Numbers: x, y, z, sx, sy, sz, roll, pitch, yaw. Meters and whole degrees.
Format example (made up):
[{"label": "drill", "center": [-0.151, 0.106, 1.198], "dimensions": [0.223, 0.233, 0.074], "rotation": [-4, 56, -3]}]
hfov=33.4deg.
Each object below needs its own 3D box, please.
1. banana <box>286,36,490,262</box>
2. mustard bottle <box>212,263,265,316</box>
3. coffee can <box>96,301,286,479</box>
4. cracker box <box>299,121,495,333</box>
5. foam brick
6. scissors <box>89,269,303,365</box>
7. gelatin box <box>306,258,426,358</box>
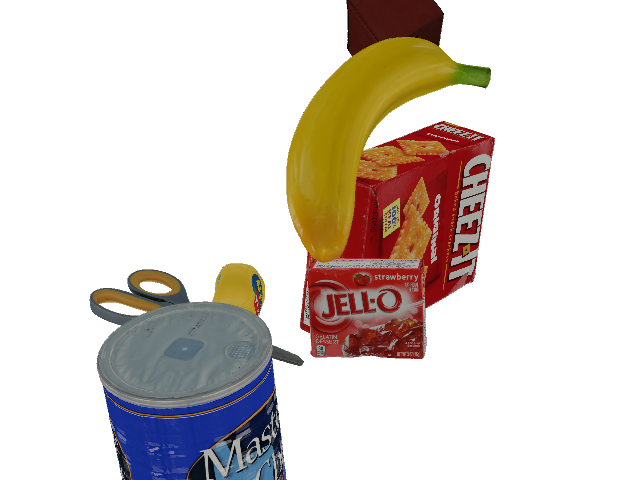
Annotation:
[{"label": "banana", "center": [0.025, -0.063, 0.572], "dimensions": [0.070, 0.037, 0.197], "rotation": [23, 47, 20]}, {"label": "mustard bottle", "center": [-0.094, 0.080, 1.173], "dimensions": [0.058, 0.096, 0.191], "rotation": [1, 28, 1]}, {"label": "coffee can", "center": [-0.074, 0.123, 0.655], "dimensions": [0.103, 0.140, 0.103], "rotation": [-4, 28, 2]}, {"label": "cracker box", "center": [0.077, -0.009, 1.015], "dimensions": [0.072, 0.164, 0.213], "rotation": [23, 29, 33]}, {"label": "foam brick", "center": [0.054, -0.154, 0.788], "dimensions": [0.053, 0.051, 0.078], "rotation": [-31, -18, -8]}, {"label": "scissors", "center": [-0.104, 0.065, 0.955], "dimensions": [0.202, 0.016, 0.096], "rotation": [11, 28, 6]}, {"label": "gelatin box", "center": [0.036, 0.052, 0.816], "dimensions": [0.089, 0.073, 0.030], "rotation": [0, 17, 10]}]
